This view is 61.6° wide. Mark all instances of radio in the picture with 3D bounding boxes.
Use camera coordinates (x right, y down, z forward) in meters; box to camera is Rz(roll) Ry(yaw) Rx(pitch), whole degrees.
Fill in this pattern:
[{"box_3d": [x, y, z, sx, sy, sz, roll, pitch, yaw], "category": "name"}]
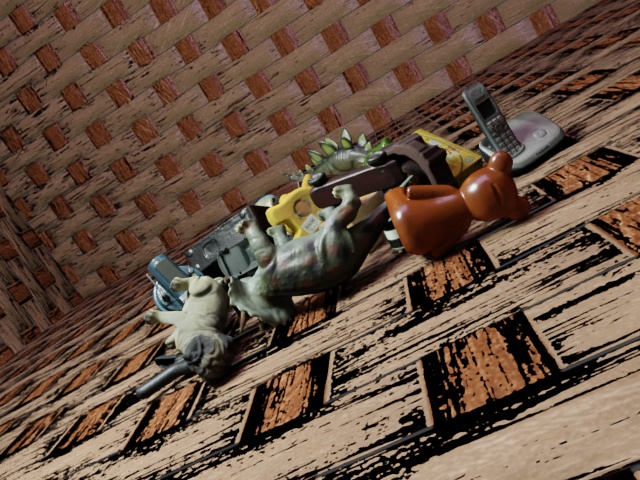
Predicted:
[{"box_3d": [-0.201, 0.008, 1.269, 0.229, 0.073, 0.131, -35, -16, 20], "category": "radio"}]

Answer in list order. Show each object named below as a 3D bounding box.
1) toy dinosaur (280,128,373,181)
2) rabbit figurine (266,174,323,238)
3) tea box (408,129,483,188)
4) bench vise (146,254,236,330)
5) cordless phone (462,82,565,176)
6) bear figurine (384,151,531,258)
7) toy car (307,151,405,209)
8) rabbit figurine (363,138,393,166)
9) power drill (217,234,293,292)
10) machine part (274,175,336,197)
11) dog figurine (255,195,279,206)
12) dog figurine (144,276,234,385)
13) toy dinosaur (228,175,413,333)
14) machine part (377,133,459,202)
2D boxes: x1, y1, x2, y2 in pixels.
[{"box_3d": [0.062, -0.232, 1.686, 0.472, 0.198, 0.105, -19, 14, 39], "category": "toy dinosaur"}, {"box_3d": [-0.042, -0.064, 1.175, 0.162, 0.122, 0.173, -61, 3, -13], "category": "rabbit figurine"}, {"box_3d": [0.231, -0.149, 1.078, 0.098, 0.068, 0.170, -34, 46, -17], "category": "tea box"}, {"box_3d": [-0.272, 0.135, 1.167, 0.129, 0.224, 0.240, -56, -10, -26], "category": "bench vise"}, {"box_3d": [0.348, -0.222, 0.996, 0.146, 0.184, 0.089, -34, 8, -14], "category": "cordless phone"}, {"box_3d": [0.208, -0.055, 0.830, 0.196, 0.120, 0.132, -27, 9, 10], "category": "bear figurine"}, {"box_3d": [0.068, -0.107, 1.017, 0.202, 0.089, 0.053, -18, 22, 34], "category": "toy car"}, {"box_3d": [0.151, -0.178, 1.463, 0.159, 0.121, 0.170, -20, 30, 26], "category": "rabbit figurine"}, {"box_3d": [-0.155, 0.059, 1.225, 0.232, 0.086, 0.207, -29, -19, 8], "category": "power drill"}, {"box_3d": [-0.016, -0.127, 1.554, 0.201, 0.087, 0.201, -12, -2, -37], "category": "machine part"}, {"box_3d": [-0.177, 0.001, 1.386, 0.219, 0.191, 0.108, -20, -8, 19], "category": "dog figurine"}, {"box_3d": [-0.185, 0.145, 0.930, 0.191, 0.121, 0.172, 17, 65, 42], "category": "dog figurine"}, {"box_3d": [-0.009, 0.031, 0.926, 0.405, 0.192, 0.131, -21, -17, 15], "category": "toy dinosaur"}, {"box_3d": [0.177, -0.111, 1.013, 0.056, 0.179, 0.179, -34, 12, -31], "category": "machine part"}]
